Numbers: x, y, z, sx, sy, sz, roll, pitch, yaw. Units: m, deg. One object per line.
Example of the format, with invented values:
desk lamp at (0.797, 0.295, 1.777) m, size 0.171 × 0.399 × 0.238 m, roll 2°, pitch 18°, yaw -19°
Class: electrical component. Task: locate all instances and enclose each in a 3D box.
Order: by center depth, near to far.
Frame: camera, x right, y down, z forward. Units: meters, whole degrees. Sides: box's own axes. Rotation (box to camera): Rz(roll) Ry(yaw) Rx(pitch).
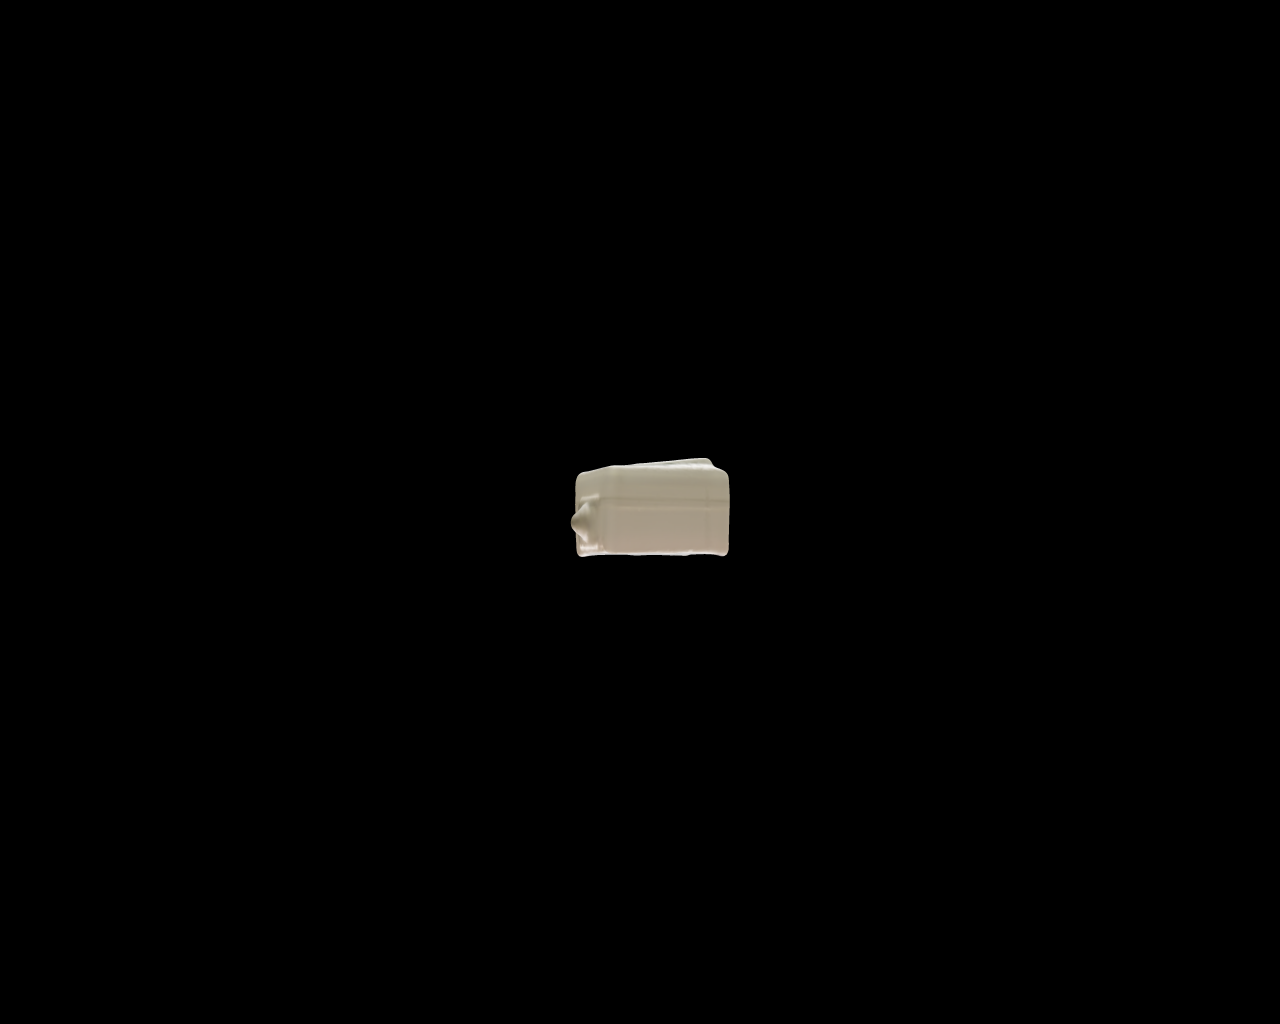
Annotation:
electrical component at (0.001, -0.003, 0.650) m, size 0.096 × 0.061 × 0.061 m, roll 1°, pitch -4°, yaw -23°
